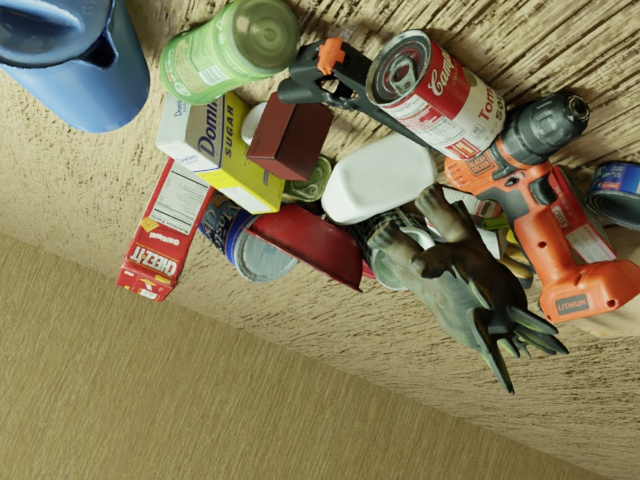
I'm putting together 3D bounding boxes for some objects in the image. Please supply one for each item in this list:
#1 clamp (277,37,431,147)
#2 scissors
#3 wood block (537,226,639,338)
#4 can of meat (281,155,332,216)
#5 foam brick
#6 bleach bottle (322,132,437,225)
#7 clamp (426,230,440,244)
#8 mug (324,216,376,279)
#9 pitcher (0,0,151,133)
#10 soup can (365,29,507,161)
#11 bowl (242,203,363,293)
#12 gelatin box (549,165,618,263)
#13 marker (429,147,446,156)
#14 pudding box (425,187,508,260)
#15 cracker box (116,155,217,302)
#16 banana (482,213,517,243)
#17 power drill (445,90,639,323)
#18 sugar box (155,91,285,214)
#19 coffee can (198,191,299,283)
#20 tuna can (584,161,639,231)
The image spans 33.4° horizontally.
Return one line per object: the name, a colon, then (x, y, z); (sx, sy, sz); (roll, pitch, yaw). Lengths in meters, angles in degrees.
clamp: (0.014, -0.137, 0.949); (0.165, 0.036, 0.209); (17, 175, 18)
scissors: (0.190, 0.003, 1.308); (0.096, 0.016, 0.202); (-9, -146, -42)
wood block: (0.326, 0.042, 1.107); (0.090, 0.090, 0.206); (24, 168, -13)
can of meat: (-0.032, -0.072, 1.282); (0.102, 0.057, 0.084); (19, 169, 13)
foam brick: (-0.031, -0.107, 1.089); (0.051, 0.078, 0.053); (29, 167, -37)
bleach bottle: (0.055, -0.057, 1.161); (0.102, 0.068, 0.251); (-22, 178, -5)
clamp: (0.181, 0.022, 1.341); (0.171, 0.039, 0.120); (21, 178, -7)
mug: (0.047, -0.001, 1.396); (0.081, 0.093, 0.117); (21, -176, -21)
pitcher: (-0.239, -0.190, 0.995); (0.145, 0.149, 0.243); (-5, 169, 0)
soup can: (0.096, -0.116, 0.868); (0.102, 0.068, 0.069); (30, 165, -36)
bowl: (-0.008, 0.002, 1.252); (0.162, 0.055, 0.162); (29, 180, 0)
gelatin box: (0.243, -0.021, 1.016); (0.030, 0.073, 0.089); (-33, 142, 19)
marker: (0.159, -0.075, 1.048); (0.121, 0.020, 0.020); (24, 167, -15)
pudding box: (0.169, -0.020, 1.219); (0.090, 0.039, 0.113); (16, 168, 16)
cracker box: (-0.167, -0.040, 1.269); (0.072, 0.213, 0.164); (23, 167, -8)
banana: (0.214, -0.020, 1.101); (0.070, 0.037, 0.197); (-2, 174, 17)
power drill: (0.202, -0.027, 0.911); (0.187, 0.057, 0.185); (60, 156, -1)
sugar box: (-0.100, -0.105, 1.161); (0.048, 0.093, 0.176); (-4, 156, 31)
coffee can: (-0.095, -0.022, 1.380); (0.102, 0.103, 0.140); (33, -174, -43)
tuna can: (0.285, -0.038, 0.963); (0.086, 0.033, 0.086); (20, 167, 4)
